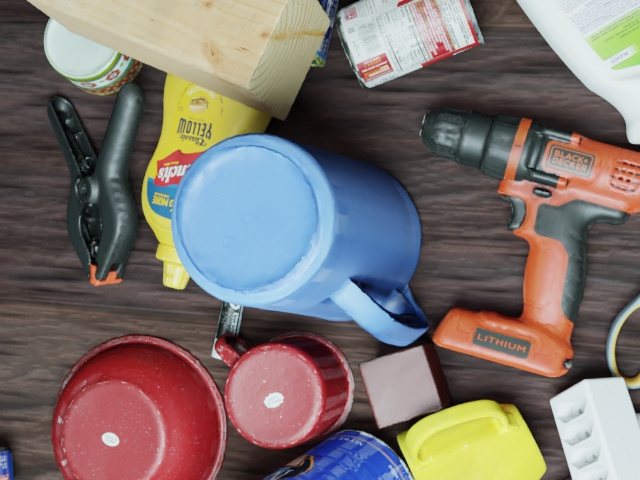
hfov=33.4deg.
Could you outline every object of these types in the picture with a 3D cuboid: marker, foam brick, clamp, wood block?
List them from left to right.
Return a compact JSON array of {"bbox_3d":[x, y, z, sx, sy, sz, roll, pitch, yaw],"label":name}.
[{"bbox_3d":[-0.193,-0.050,0.907,0.120,0.039,0.171,11,99,47],"label":"clamp"},{"bbox_3d":[-0.110,-0.178,0.814,0.206,0.090,0.090,24,87,18],"label":"wood block"},{"bbox_3d":[-0.069,0.039,0.888,0.020,0.020,0.121,11,90,14],"label":"marker"},{"bbox_3d":[0.067,0.111,0.821,0.053,0.078,0.051,-18,82,11],"label":"foam brick"}]

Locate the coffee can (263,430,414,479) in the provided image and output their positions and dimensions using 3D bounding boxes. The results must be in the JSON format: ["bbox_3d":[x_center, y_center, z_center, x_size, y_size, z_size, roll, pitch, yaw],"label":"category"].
[{"bbox_3d":[-0.005,0.213,0.785,0.103,0.140,0.103,11,110,34],"label":"coffee can"}]

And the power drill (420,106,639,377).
[{"bbox_3d":[0.147,0.000,0.818,0.184,0.057,0.187,16,91,14],"label":"power drill"}]

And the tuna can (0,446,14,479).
[{"bbox_3d":[-0.303,0.197,0.902,0.086,0.086,0.034,-8,83,13],"label":"tuna can"}]

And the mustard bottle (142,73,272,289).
[{"bbox_3d":[-0.098,-0.054,0.880,0.096,0.058,0.191,14,91,26],"label":"mustard bottle"}]

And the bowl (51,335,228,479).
[{"bbox_3d":[-0.161,0.161,0.886,0.162,0.055,0.162,-1,87,14],"label":"bowl"}]

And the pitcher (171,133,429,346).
[{"bbox_3d":[-0.005,0.001,0.760,0.149,0.242,0.145,3,88,16],"label":"pitcher"}]

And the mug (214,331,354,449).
[{"bbox_3d":[-0.035,0.112,0.844,0.117,0.081,0.093,39,96,13],"label":"mug"}]

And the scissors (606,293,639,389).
[{"bbox_3d":[0.275,0.023,0.788,0.096,0.016,0.202,19,104,7],"label":"scissors"}]

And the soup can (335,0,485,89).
[{"bbox_3d":[0.070,-0.168,0.841,0.102,0.068,0.068,-20,82,12],"label":"soup can"}]

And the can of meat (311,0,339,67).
[{"bbox_3d":[-0.035,-0.193,0.875,0.102,0.057,0.084,14,93,15],"label":"can of meat"}]

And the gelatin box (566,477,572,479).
[{"bbox_3d":[0.184,0.228,0.811,0.089,0.030,0.073,-31,80,9],"label":"gelatin box"}]

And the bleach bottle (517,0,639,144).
[{"bbox_3d":[0.214,-0.163,0.810,0.103,0.068,0.251,-30,83,11],"label":"bleach bottle"}]
